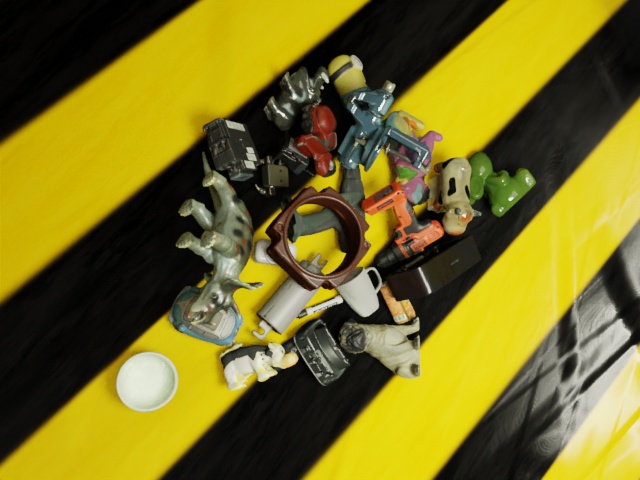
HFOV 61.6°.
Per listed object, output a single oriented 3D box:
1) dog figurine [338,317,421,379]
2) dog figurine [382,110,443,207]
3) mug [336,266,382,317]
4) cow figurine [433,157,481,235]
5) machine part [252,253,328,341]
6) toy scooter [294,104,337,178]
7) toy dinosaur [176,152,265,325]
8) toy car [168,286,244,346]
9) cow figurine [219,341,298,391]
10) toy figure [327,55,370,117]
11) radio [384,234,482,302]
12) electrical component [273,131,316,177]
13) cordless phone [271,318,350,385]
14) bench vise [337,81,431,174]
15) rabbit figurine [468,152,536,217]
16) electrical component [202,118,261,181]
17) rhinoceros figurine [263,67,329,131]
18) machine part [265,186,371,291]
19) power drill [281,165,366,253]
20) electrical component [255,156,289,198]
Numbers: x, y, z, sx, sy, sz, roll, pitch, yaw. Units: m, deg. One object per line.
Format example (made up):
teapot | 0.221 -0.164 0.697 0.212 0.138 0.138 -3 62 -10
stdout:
dog figurine | 0.146 0.267 1.294 0.191 0.121 0.172 -3 111 11
dog figurine | 0.206 -0.187 1.341 0.191 0.108 0.219 29 79 -13
mug | 0.102 0.122 1.295 0.109 0.081 0.107 -34 105 -22
cow figurine | 0.333 -0.107 1.305 0.085 0.127 0.195 7 80 -13
machine part | -0.064 0.131 1.239 0.079 0.079 0.243 42 74 -9
toy scooter | -0.013 -0.240 1.233 0.135 0.075 0.184 20 61 -54
toy dinosaur | -0.202 -0.014 1.165 0.192 0.131 0.405 45 33 -41
toy car | -0.245 0.171 1.168 0.161 0.103 0.109 30 78 -10
cow figurine | -0.136 0.263 1.190 0.167 0.068 0.098 -23 76 3
toy figure | 0.080 -0.371 1.335 0.089 0.082 0.180 -17 92 -17
radio | 0.271 0.067 1.290 0.229 0.131 0.073 -24 91 -38
electrical component | -0.048 -0.196 1.279 0.119 0.048 0.075 31 48 -20
cordless phone | -0.037 0.284 1.241 0.184 0.089 0.146 -33 94 -6
bench vise | 0.159 -0.240 1.247 0.241 0.129 0.223 31 94 6
rabbit figurine | 0.446 -0.148 1.422 0.159 0.121 0.170 -40 78 -10
electrical component | -0.195 -0.200 1.211 0.058 0.115 0.134 -23 82 26
rhinoceros figurine | -0.052 -0.349 1.296 0.112 0.073 0.190 39 75 -8
machine part | -0.002 -0.004 1.189 0.201 0.087 0.201 45 73 -9
power drill | 0.013 -0.077 1.291 0.207 0.086 0.232 -6 86 -24
electrical component | -0.117 -0.153 1.273 0.078 0.045 0.102 -8 89 -46
